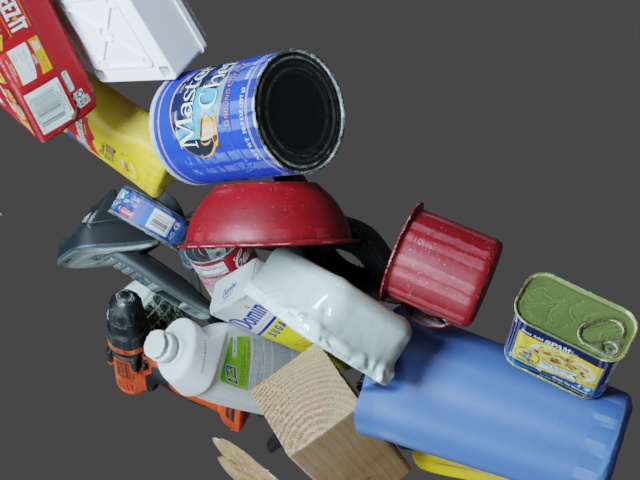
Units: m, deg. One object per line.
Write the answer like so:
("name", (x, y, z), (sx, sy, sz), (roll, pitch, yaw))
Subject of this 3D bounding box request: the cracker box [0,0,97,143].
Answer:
("cracker box", (-0.304, -0.206, 0.977), (0.214, 0.072, 0.164), (37, 156, 42))

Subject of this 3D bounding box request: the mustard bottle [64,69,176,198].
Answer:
("mustard bottle", (-0.225, -0.124, 1.079), (0.191, 0.058, 0.096), (36, 156, 1))

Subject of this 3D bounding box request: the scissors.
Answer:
("scissors", (-0.138, 0.022, 1.232), (0.096, 0.016, 0.201), (13, 142, 33))

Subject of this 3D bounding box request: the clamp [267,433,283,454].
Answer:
("clamp", (-0.022, 0.264, 1.423), (0.120, 0.039, 0.171), (24, 147, 17))

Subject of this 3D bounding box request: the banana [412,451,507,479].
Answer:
("banana", (0.172, 0.254, 1.219), (0.069, 0.037, 0.198), (8, 175, -43))

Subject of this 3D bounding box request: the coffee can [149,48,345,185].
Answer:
("coffee can", (-0.064, -0.102, 0.908), (0.141, 0.102, 0.102), (-2, 133, 45))

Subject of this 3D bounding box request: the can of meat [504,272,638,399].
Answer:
("can of meat", (0.216, 0.087, 0.934), (0.102, 0.057, 0.084), (26, 149, 16))

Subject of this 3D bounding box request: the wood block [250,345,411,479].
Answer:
("wood block", (0.017, 0.209, 1.154), (0.091, 0.090, 0.206), (53, 178, 36))

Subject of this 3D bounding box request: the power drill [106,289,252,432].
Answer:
("power drill", (-0.165, 0.144, 1.262), (0.188, 0.057, 0.184), (21, 143, 13))

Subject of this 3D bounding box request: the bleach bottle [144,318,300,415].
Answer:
("bleach bottle", (-0.090, 0.127, 1.139), (0.068, 0.102, 0.250), (-14, 156, 32))

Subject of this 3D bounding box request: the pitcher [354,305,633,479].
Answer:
("pitcher", (0.167, 0.160, 1.024), (0.243, 0.149, 0.145), (18, 132, 19))

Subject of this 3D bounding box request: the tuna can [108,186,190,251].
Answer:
("tuna can", (-0.179, -0.023, 1.130), (0.086, 0.034, 0.086), (29, 175, 2))

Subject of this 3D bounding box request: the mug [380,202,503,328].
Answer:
("mug", (0.105, 0.033, 0.934), (0.081, 0.093, 0.117), (23, 130, 12))

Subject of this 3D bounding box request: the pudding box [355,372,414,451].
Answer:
("pudding box", (0.105, 0.190, 1.198), (0.090, 0.039, 0.113), (-4, 131, 47))

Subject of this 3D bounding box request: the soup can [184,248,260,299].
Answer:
("soup can", (-0.095, 0.034, 1.157), (0.069, 0.068, 0.102), (10, 141, 36))

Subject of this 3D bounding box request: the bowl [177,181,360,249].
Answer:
("bowl", (-0.046, -0.022, 0.943), (0.162, 0.161, 0.055), (-2, 90, 46))

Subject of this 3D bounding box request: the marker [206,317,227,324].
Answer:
("marker", (-0.109, 0.128, 1.344), (0.020, 0.020, 0.121), (-3, 131, 46))

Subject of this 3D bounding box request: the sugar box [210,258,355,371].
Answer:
("sugar box", (-0.017, 0.081, 1.107), (0.176, 0.048, 0.094), (22, 151, -24))

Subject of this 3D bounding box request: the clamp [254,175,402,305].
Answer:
("clamp", (-0.007, 0.001, 1.049), (0.210, 0.036, 0.165), (37, 141, -5))
